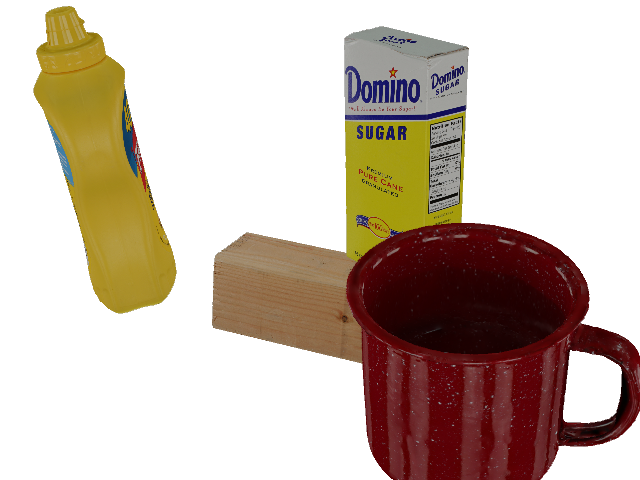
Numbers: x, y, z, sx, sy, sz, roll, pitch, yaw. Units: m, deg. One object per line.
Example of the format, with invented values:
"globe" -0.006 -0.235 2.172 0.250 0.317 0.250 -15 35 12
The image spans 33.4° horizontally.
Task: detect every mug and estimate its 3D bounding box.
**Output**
"mug" 0.070 0.053 0.429 0.117 0.081 0.093 7 34 17

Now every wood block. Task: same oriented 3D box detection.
"wood block" -0.008 0.064 1.179 0.206 0.091 0.090 12 23 18

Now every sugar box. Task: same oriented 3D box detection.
"sugar box" 0.059 -0.059 0.772 0.048 0.176 0.093 -20 29 -32

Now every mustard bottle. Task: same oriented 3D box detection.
"mustard bottle" -0.142 -0.055 0.687 0.058 0.191 0.096 -14 28 -6
